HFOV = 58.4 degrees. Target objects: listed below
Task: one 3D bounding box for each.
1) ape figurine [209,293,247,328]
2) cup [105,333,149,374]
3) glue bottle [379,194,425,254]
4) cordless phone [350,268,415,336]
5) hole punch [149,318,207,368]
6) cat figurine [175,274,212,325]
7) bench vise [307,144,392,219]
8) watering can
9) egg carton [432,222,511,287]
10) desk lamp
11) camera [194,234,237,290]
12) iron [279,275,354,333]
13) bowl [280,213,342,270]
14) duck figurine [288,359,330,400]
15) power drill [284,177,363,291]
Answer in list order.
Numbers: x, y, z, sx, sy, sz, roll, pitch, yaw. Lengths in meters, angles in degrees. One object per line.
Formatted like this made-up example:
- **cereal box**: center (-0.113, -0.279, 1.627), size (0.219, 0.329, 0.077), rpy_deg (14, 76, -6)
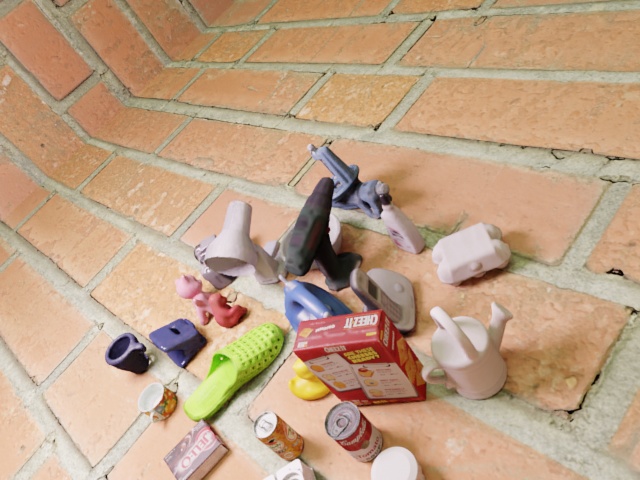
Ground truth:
- **ape figurine**: center (-0.235, 0.164, 1.397), size (0.076, 0.092, 0.077), rpy_deg (-45, 39, -11)
- **cup**: center (-0.463, 0.291, 1.434), size (0.117, 0.095, 0.091), rpy_deg (-14, 44, 25)
- **glue bottle**: center (0.166, -0.040, 1.244), size (0.077, 0.174, 0.037), rpy_deg (19, 64, 46)
- **cordless phone**: center (0.116, 0.095, 1.133), size (0.094, 0.186, 0.147), rpy_deg (-19, 42, 20)
- **hole punch**: center (-0.350, 0.239, 1.406), size (0.101, 0.091, 0.108), rpy_deg (-49, 40, -16)
- **cat figurine**: center (-0.322, 0.139, 1.466), size (0.067, 0.118, 0.127), rpy_deg (-39, 39, -4)
- **bench vise**: center (0.073, -0.157, 1.394), size (0.206, 0.220, 0.121), rpy_deg (-7, 47, 32)
- **watering can**: center (0.242, 0.172, 0.955), size (0.100, 0.195, 0.173), rpy_deg (22, 65, 47)
- **egg carton**: center (0.303, 0.030, 1.154), size (0.150, 0.070, 0.107), rpy_deg (-25, 40, 14)
- **desk lamp**: center (-0.172, 0.020, 1.399), size (0.117, 0.214, 0.203), rpy_deg (-9, 46, 30)
- **camera**: center (-0.260, 0.035, 1.540), size (0.137, 0.101, 0.143), rpy_deg (-32, 39, 4)
- **iron**: center (0.007, 0.159, 1.184), size (0.119, 0.142, 0.257), rpy_deg (-45, 39, -11)
- **bowl**: center (-0.010, 0.015, 1.397), size (0.167, 0.075, 0.167), rpy_deg (-20, 41, 19)
- **duck figurine**: center (-0.023, 0.267, 1.141), size (0.104, 0.086, 0.077), rpy_deg (-27, 39, 11)
- **power drill**: center (0.012, 0.005, 1.283), size (0.075, 0.209, 0.230), rpy_deg (3, 52, 38)
